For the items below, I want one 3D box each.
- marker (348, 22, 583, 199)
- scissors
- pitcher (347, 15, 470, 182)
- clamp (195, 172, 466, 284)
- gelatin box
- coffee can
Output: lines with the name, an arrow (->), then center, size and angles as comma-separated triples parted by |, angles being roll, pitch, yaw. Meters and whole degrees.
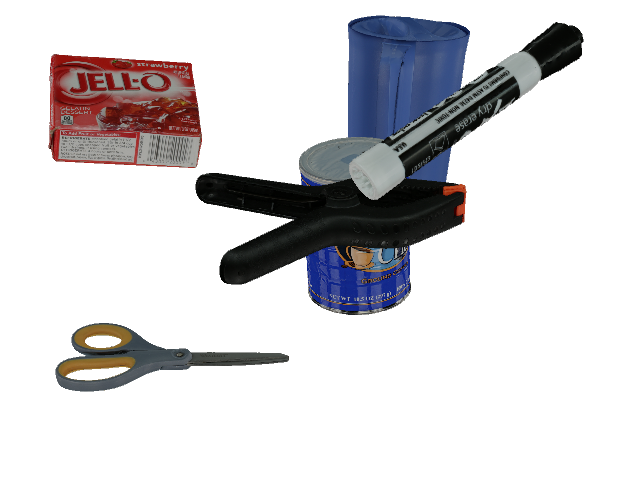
marker -> 0.064, -0.057, 0.447 | 0.121, 0.020, 0.020 | -35, 12, -17
scissors -> -0.138, 0.097, 0.963 | 0.201, 0.016, 0.096 | -8, 33, -17
pitcher -> 0.088, -0.124, 1.198 | 0.149, 0.243, 0.145 | -11, 26, -30
clamp -> 0.006, -0.024, 0.818 | 0.209, 0.036, 0.165 | -9, 28, -17
gelatin box -> -0.120, -0.080, 0.654 | 0.089, 0.073, 0.030 | 2, -45, -16
coffee can -> 0.034, -0.015, 1.018 | 0.103, 0.140, 0.103 | -3, 28, 1
